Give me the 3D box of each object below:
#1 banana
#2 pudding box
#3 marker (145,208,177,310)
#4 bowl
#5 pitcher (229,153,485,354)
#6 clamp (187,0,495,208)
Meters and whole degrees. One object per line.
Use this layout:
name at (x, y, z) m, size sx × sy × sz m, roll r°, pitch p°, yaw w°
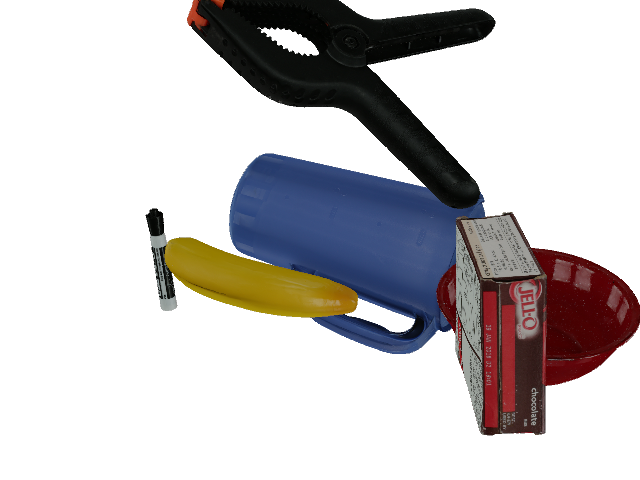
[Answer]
banana at (-0.062, 0.025, 0.831) m, size 0.198 × 0.037 × 0.069 m, roll 19°, pitch 29°, yaw 41°
pudding box at (0.099, 0.043, 0.593) m, size 0.039 × 0.090 × 0.113 m, roll -3°, pitch 19°, yaw 0°
marker at (-0.176, 0.021, 1.184) m, size 0.020 × 0.121 × 0.020 m, roll -4°, pitch 25°, yaw 2°
bowl at (0.173, 0.069, 0.866) m, size 0.162 × 0.055 × 0.162 m, roll 0°, pitch 31°, yaw 0°
pitcher at (0.032, 0.002, 1.053) m, size 0.243 × 0.145 × 0.149 m, roll 17°, pitch 23°, yaw 20°
clamp at (0.018, -0.107, 0.678) m, size 0.209 × 0.164 × 0.036 m, roll 12°, pitch -35°, yaw -14°
